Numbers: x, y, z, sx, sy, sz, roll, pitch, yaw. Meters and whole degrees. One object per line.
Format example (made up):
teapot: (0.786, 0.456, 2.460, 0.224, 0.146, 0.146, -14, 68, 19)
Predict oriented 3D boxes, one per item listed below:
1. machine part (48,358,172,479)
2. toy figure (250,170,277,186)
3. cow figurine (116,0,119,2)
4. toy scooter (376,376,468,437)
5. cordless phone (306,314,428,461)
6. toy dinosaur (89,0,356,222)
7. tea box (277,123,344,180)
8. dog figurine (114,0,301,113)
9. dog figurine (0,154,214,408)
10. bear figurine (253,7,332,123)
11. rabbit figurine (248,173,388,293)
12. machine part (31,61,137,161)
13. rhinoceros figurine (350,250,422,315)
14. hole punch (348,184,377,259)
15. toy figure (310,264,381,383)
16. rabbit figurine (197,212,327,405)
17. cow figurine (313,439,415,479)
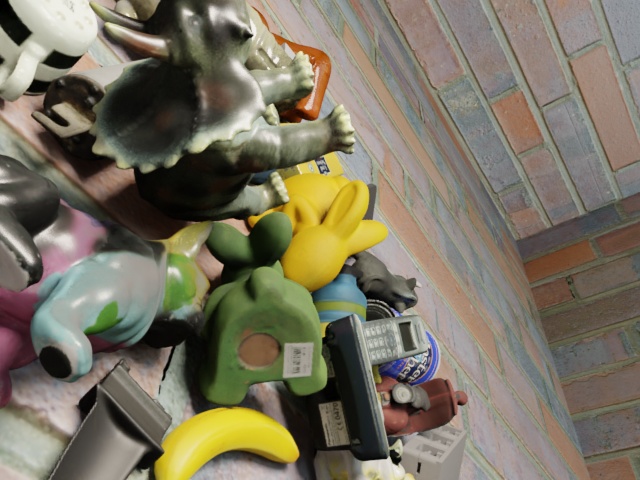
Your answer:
machine part: (-0.151, 0.150, 0.367, 0.084, 0.039, 0.139, 63, 23, -17)
toy figure: (-0.104, -0.122, 0.669, 0.154, 0.058, 0.064, 51, 23, -56)
cow figurine: (-0.193, -0.335, 0.632, 0.085, 0.127, 0.195, 63, 22, 3)
toy scooter: (0.119, 0.221, 0.721, 0.183, 0.135, 0.075, 31, 43, -49)
cordless phone: (0.071, 0.153, 0.596, 0.184, 0.089, 0.146, 1, 71, -48)
toy dinosaur: (-0.103, -0.076, 0.481, 0.192, 0.405, 0.131, -13, 76, -23)
tea box: (-0.035, -0.121, 0.816, 0.098, 0.068, 0.169, 63, 24, -3)
dog figurine: (-0.119, -0.218, 0.626, 0.172, 0.121, 0.190, -37, 91, -26)
dog figurine: (-0.166, 0.012, 0.391, 0.191, 0.108, 0.219, 59, 21, -6)
bear figurine: (-0.083, -0.278, 0.841, 0.196, 0.120, 0.132, 19, 90, -25)
rabbit figurine: (-0.001, -0.002, 0.657, 0.173, 0.162, 0.121, -87, 154, -56)
machine part: (-0.180, -0.134, 0.527, 0.079, 0.079, 0.243, 59, 24, -13)
rhinoceros figurine: (0.095, 0.066, 0.822, 0.190, 0.112, 0.073, 34, 73, -56)
hole punch: (0.033, -0.034, 0.873, 0.142, 0.092, 0.115, -30, 125, -68)
toy figure: (0.018, 0.118, 0.669, 0.089, 0.082, 0.180, 15, 66, -34)
rabbit figurine: (-0.071, 0.054, 0.530, 0.170, 0.121, 0.158, -121, -157, -64)
cow figurine: (0.055, 0.264, 0.640, 0.167, 0.068, 0.098, 36, 31, -48)
